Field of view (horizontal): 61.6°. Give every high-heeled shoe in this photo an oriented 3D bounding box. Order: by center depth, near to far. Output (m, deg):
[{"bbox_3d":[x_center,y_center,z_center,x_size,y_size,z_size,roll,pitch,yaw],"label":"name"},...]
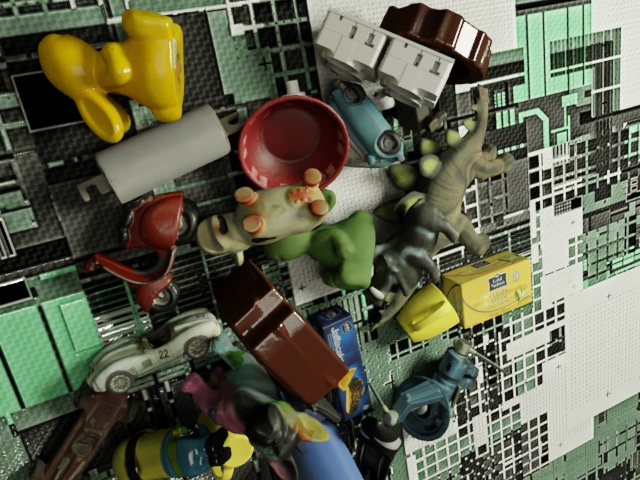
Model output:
[{"bbox_3d":[0.085,0.421,0.989,0.145,0.086,0.248,-53,148,-25],"label":"high-heeled shoe"}]

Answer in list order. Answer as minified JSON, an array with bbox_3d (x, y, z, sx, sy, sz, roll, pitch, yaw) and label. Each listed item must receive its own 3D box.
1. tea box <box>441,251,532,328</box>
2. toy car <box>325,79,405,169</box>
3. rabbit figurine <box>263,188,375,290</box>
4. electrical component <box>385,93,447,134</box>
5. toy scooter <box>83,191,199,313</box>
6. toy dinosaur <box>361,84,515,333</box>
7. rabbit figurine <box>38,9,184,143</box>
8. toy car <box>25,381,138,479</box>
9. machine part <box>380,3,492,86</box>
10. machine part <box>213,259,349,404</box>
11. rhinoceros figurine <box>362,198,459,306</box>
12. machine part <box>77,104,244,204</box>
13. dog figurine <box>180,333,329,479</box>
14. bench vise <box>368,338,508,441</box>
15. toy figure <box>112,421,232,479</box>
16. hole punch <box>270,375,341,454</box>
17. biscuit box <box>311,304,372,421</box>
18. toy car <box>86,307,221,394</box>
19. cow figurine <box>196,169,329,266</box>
[{"bbox_3d":[0.327,0.095,1.052,0.170,0.068,0.098,-18,111,-18],"label":"tea box"},{"bbox_3d":[0.054,-0.167,0.840,0.103,0.109,0.161,-40,109,9],"label":"toy car"},{"bbox_3d":[-0.002,-0.003,0.852,0.170,0.121,0.159,10,96,-11],"label":"rabbit figurine"},{"bbox_3d":[0.156,-0.210,0.878,0.045,0.102,0.078,-34,125,-18],"label":"electrical component"},{"bbox_3d":[-0.254,0.011,0.760,0.135,0.075,0.183,13,99,-19],"label":"toy scooter"},{"bbox_3d":[0.198,-0.042,0.943,0.198,0.105,0.470,11,101,-19],"label":"toy dinosaur"},{"bbox_3d":[-0.265,-0.212,0.689,0.173,0.122,0.162,2,113,-11],"label":"rabbit figurine"},{"bbox_3d":[-0.357,0.304,0.804,0.089,0.053,0.202,34,87,-31],"label":"toy car"},{"bbox_3d":[0.173,-0.296,0.821,0.179,0.179,0.056,21,92,-28],"label":"machine part"},{"bbox_3d":[-0.062,0.138,0.809,0.087,0.201,0.201,-44,117,-6],"label":"machine part"},{"bbox_3d":[0.139,0.026,0.867,0.112,0.073,0.190,23,108,-21],"label":"rhinoceros figurine"},{"bbox_3d":[-0.215,-0.120,0.740,0.243,0.079,0.079,-29,114,-14],"label":"machine part"},{"bbox_3d":[-0.089,0.251,0.790,0.108,0.219,0.191,-49,157,-13],"label":"dog figurine"},{"bbox_3d":[0.204,0.287,1.000,0.240,0.129,0.223,2,127,-48],"label":"bench vise"},{"bbox_3d":[-0.228,0.321,0.813,0.089,0.180,0.082,35,47,-62],"label":"toy figure"},{"bbox_3d":[-0.045,0.280,0.900,0.092,0.142,0.115,-44,129,-4],"label":"hole punch"},{"bbox_3d":[0.038,0.218,0.956,0.063,0.059,0.202,-20,111,-19],"label":"biscuit box"},{"bbox_3d":[-0.248,0.163,0.802,0.202,0.074,0.056,-22,115,-18],"label":"toy car"},{"bbox_3d":[-0.085,-0.028,0.778,0.195,0.127,0.085,-17,73,-4],"label":"cow figurine"}]
